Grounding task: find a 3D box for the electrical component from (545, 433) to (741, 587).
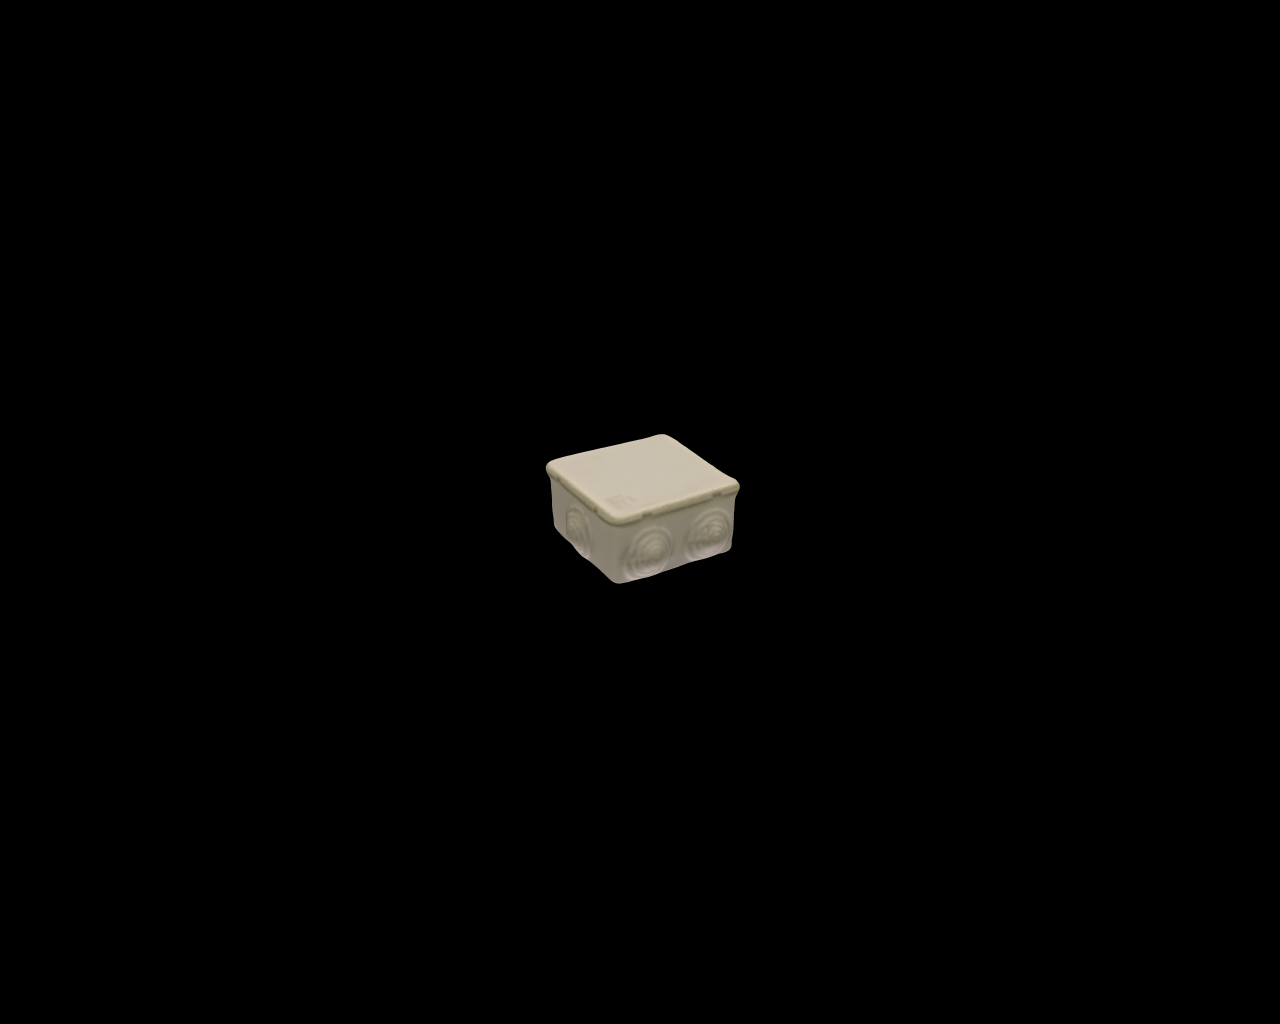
[{"bbox_3d":[0.001,-0.003,0.650,0.100,0.048,0.100,-16,32,-27],"label":"electrical component"}]
